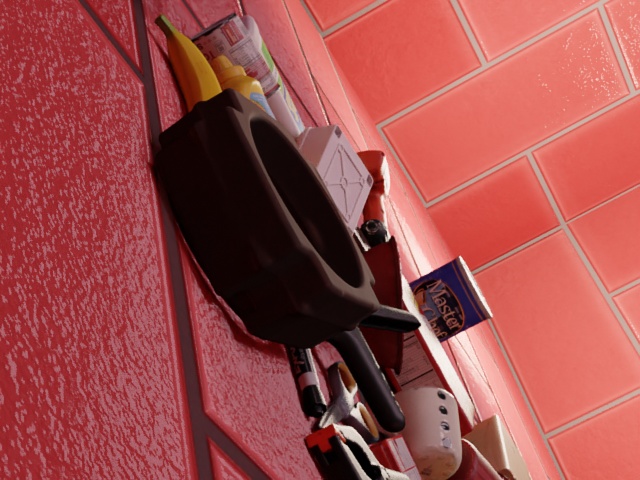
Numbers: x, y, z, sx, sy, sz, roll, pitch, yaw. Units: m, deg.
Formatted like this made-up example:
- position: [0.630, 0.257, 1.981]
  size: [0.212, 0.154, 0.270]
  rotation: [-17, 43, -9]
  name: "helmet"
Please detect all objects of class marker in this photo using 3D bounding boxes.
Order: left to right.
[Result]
- position: [-0.015, 0.109, 0.941]
  size: [0.020, 0.020, 0.121]
  rotation: [53, 12, -41]
  name: "marker"

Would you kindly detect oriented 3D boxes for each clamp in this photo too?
- position: [0.026, 0.072, 1.062]
  size: [0.210, 0.036, 0.164]
  rotation: [46, 31, -12]
  name: "clamp"
- position: [0.046, 0.218, 0.893]
  size: [0.171, 0.039, 0.120]
  rotation: [45, 13, -41]
  name: "clamp"

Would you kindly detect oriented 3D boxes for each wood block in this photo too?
- position: [0.220, 0.315, 1.388]
  size: [0.091, 0.090, 0.206]
  rotation: [60, 10, -4]
  name: "wood block"

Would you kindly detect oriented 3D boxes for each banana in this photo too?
- position: [-0.123, -0.140, 1.048]
  size: [0.069, 0.037, 0.198]
  rotation: [25, 31, -42]
  name: "banana"

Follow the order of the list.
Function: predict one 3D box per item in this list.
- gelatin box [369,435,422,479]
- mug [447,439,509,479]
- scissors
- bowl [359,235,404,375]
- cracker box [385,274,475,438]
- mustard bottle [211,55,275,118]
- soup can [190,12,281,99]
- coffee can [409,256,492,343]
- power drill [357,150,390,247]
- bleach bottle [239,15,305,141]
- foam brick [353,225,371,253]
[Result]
- position: [0.075, 0.230, 1.036]
  size: [0.073, 0.030, 0.089]
  rotation: [65, 10, 13]
  name: "gelatin box"
- position: [0.146, 0.268, 1.173]
  size: [0.081, 0.093, 0.117]
  rotation: [50, -17, -31]
  name: "mug"
- position: [0.028, 0.172, 0.994]
  size: [0.096, 0.016, 0.201]
  rotation: [60, 10, -10]
  name: "scissors"
- position: [0.061, 0.076, 1.227]
  size: [0.162, 0.055, 0.162]
  rotation: [177, -89, -89]
  name: "bowl"
- position: [0.122, 0.155, 1.387]
  size: [0.214, 0.072, 0.164]
  rotation: [61, 8, 4]
  name: "cracker box"
- position: [-0.071, -0.119, 1.180]
  size: [0.191, 0.058, 0.096]
  rotation: [63, 15, 8]
  name: "mustard bottle"
- position: [-0.100, -0.205, 1.247]
  size: [0.102, 0.068, 0.068]
  rotation: [58, 10, -16]
  name: "soup can"
- position: [0.168, 0.101, 1.575]
  size: [0.103, 0.140, 0.103]
  rotation: [58, 10, -17]
  name: "coffee can"
- position: [0.076, -0.033, 1.530]
  size: [0.184, 0.057, 0.187]
  rotation: [79, 8, -60]
  name: "power drill"
- position: [-0.056, -0.158, 1.373]
  size: [0.250, 0.068, 0.102]
  rotation: [59, 10, -27]
  name: "bleach bottle"
- position: [0.034, 0.010, 1.390]
  size: [0.078, 0.051, 0.053]
  rotation: [58, 11, -23]
  name: "foam brick"
